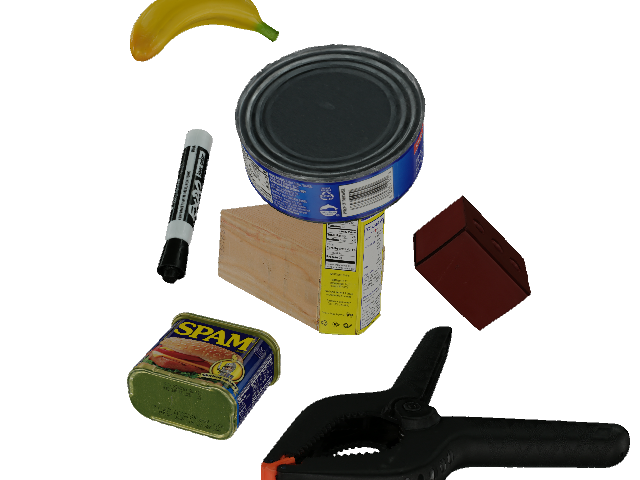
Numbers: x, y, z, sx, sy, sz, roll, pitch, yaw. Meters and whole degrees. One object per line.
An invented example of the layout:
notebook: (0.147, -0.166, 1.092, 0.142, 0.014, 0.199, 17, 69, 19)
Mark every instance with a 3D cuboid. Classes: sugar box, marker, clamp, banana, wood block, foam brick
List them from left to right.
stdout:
marker: (-0.092, -0.024, 0.724, 0.020, 0.121, 0.020, 5, -34, 3)
banana: (-0.119, -0.212, 1.022, 0.070, 0.037, 0.197, 45, 38, 19)
wood block: (-0.027, 0.026, 1.245, 0.090, 0.090, 0.206, -8, 20, -36)
sugar box: (0.032, -0.004, 1.020, 0.048, 0.176, 0.093, 3, 9, 16)
clamp: (0.051, 0.107, 0.628, 0.209, 0.036, 0.165, -10, 24, -27)
foam brick: (0.114, 0.018, 0.805, 0.051, 0.078, 0.053, -38, 21, 22)

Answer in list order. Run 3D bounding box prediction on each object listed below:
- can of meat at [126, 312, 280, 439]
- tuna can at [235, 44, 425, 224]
can of meat: (-0.096, 0.110, 0.874, 0.102, 0.057, 0.083, 12, 32, 19)
tuna can: (0.005, -0.049, 0.491, 0.086, 0.086, 0.034, 0, -38, 6)
